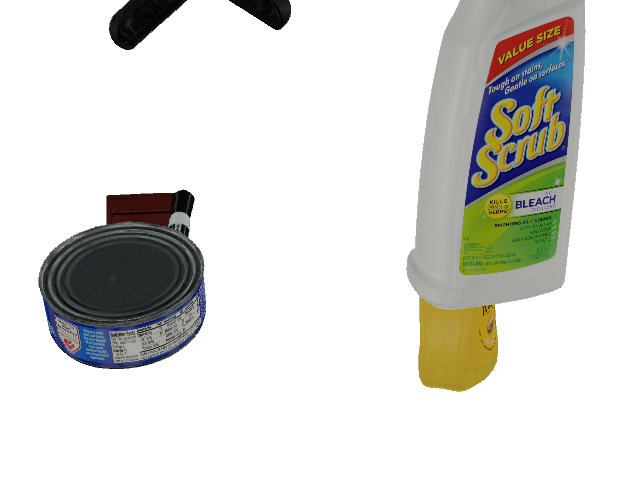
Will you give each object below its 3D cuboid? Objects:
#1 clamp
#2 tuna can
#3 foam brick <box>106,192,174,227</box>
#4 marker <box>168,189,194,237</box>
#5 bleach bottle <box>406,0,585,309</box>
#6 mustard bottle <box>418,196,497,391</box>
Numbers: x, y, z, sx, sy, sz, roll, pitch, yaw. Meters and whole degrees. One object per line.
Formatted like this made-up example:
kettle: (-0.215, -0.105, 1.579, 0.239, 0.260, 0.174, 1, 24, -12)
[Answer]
clamp: (-0.074, -0.189, 0.754, 0.120, 0.039, 0.171, 3, 45, 4)
tuna can: (-0.103, 0.028, 0.566, 0.086, 0.034, 0.086, 0, 37, 0)
foam brick: (-0.187, -0.017, 1.137, 0.078, 0.051, 0.053, -3, 24, -16)
marker: (-0.114, 0.006, 0.843, 0.020, 0.121, 0.020, 1, -42, 0)
bleach bottle: (0.105, -0.085, 0.634, 0.102, 0.251, 0.068, -8, 28, -12)
mustard bottle: (0.106, 0.012, 0.821, 0.058, 0.192, 0.096, 6, 20, 25)
